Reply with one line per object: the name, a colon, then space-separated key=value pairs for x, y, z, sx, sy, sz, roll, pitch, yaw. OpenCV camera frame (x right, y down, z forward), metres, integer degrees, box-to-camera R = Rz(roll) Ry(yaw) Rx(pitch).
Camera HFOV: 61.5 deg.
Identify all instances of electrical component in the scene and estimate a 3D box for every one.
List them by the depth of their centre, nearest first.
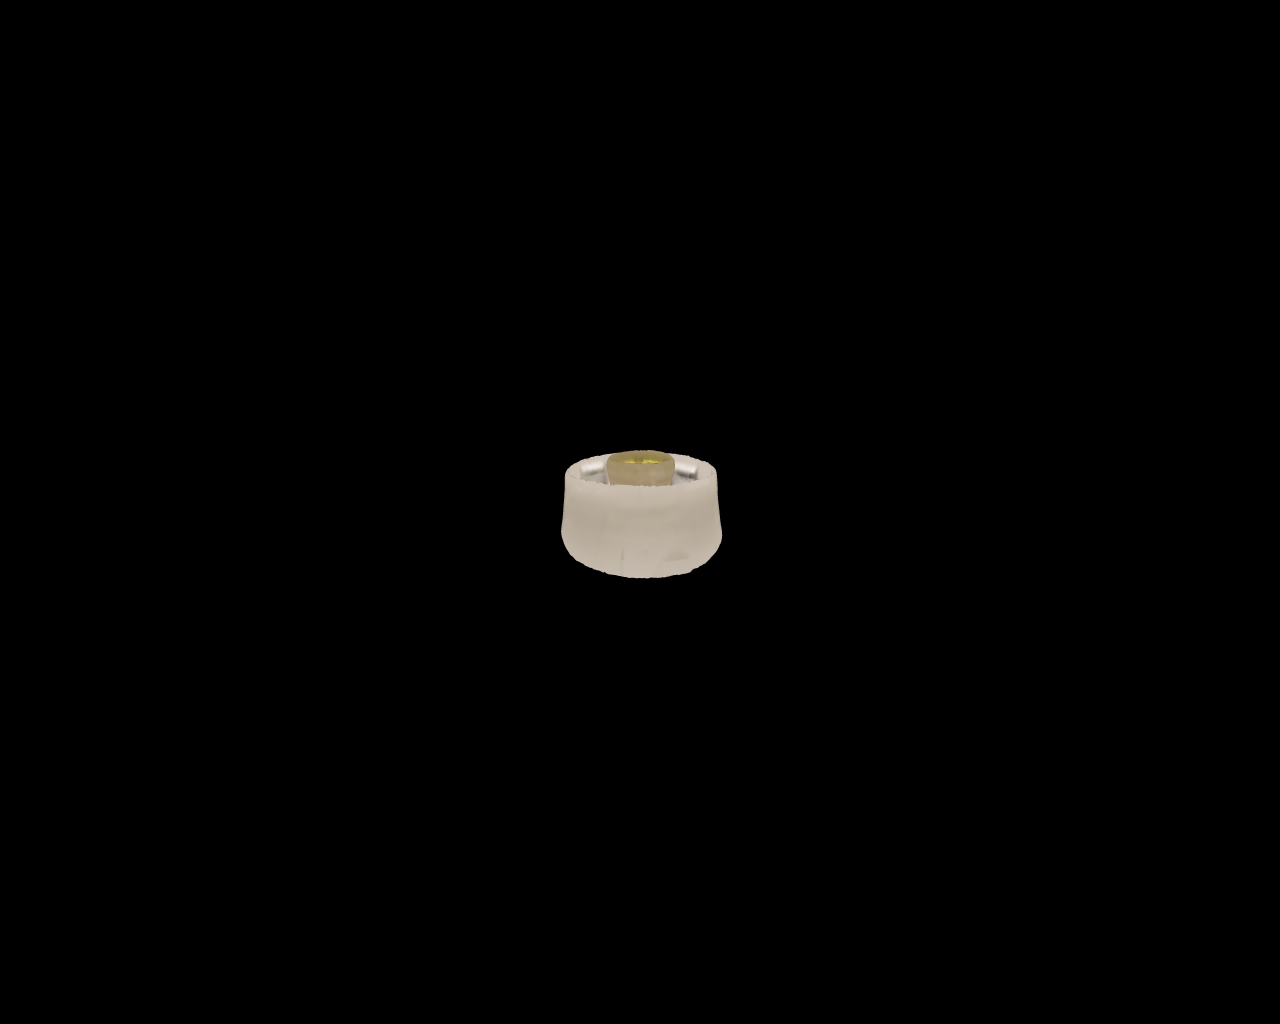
electrical component: x=0.001 y=-0.003 z=0.650 sx=0.099 sy=0.064 sz=0.099 roll=0 pitch=15 yaw=0
